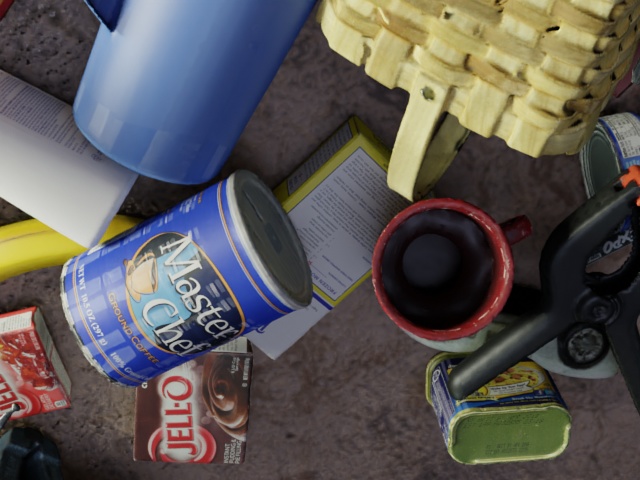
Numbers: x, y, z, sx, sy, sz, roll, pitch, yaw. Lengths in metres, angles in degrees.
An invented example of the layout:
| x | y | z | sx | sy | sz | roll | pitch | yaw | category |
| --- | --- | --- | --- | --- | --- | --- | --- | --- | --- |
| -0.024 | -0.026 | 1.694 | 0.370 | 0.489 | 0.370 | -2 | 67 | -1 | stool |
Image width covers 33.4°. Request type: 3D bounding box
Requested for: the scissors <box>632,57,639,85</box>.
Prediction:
| x | y | z | sx | sy | sz | roll | pitch | yaw | category |
| --- | --- | --- | --- | --- | --- | --- | --- | --- | --- |
| 0.249 | -0.203 | 0.704 | 0.201 | 0.016 | 0.096 | -43 | 102 | -10 | scissors |

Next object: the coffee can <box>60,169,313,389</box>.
| x | y | z | sx | sy | sz | roll | pitch | yaw | category |
| --- | --- | --- | --- | --- | --- | --- | --- | --- | --- |
| -0.090 | 0.028 | 0.730 | 0.140 | 0.103 | 0.102 | -26 | 116 | 15 | coffee can |

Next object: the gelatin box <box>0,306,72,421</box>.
| x | y | z | sx | sy | sz | roll | pitch | yaw | category |
| --- | --- | --- | --- | --- | --- | --- | --- | --- | --- |
| -0.240 | 0.100 | 0.823 | 0.073 | 0.030 | 0.089 | -13 | 127 | -1 | gelatin box |

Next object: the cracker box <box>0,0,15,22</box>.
| x | y | z | sx | sy | sz | roll | pitch | yaw | category |
| --- | --- | --- | --- | --- | --- | --- | --- | --- | --- |
| -0.243 | -0.254 | 0.637 | 0.213 | 0.072 | 0.164 | 34 | 107 | -20 | cracker box |

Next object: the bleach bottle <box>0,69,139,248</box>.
| x | y | z | sx | sy | sz | roll | pitch | yaw | category |
| --- | --- | --- | --- | --- | --- | --- | --- | --- | --- |
| -0.241 | -0.091 | 0.712 | 0.250 | 0.102 | 0.068 | 31 | 110 | -11 | bleach bottle |

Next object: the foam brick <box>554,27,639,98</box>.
| x | y | z | sx | sy | sz | roll | pitch | yaw | category |
| --- | --- | --- | --- | --- | --- | --- | --- | --- | --- |
| 0.211 | -0.148 | 0.743 | 0.051 | 0.053 | 0.078 | 39 | 107 | -21 | foam brick |

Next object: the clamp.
| x | y | z | sx | sy | sz | roll | pitch | yaw | category |
| --- | --- | --- | --- | --- | --- | --- | --- | --- | --- |
| 0.182 | 0.045 | 0.755 | 0.164 | 0.036 | 0.210 | 2 | 121 | -7 | clamp |

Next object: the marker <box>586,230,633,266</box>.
| x | y | z | sx | sy | sz | roll | pitch | yaw | category |
| --- | --- | --- | --- | --- | --- | --- | --- | --- | --- |
| 0.235 | -0.003 | 0.834 | 0.121 | 0.020 | 0.020 | -27 | 115 | 8 | marker |

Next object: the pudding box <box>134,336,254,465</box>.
| x | y | z | sx | sy | sz | roll | pitch | yaw | category |
| --- | --- | --- | --- | --- | --- | --- | --- | --- | --- |
| -0.101 | 0.125 | 0.851 | 0.090 | 0.039 | 0.113 | 3 | 116 | -7 | pudding box |

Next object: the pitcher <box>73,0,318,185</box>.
| x | y | z | sx | sy | sz | roll | pitch | yaw | category |
| --- | --- | --- | --- | --- | --- | --- | --- | --- | --- |
| -0.074 | -0.162 | 0.667 | 0.149 | 0.145 | 0.243 | 31 | 113 | 3 | pitcher |

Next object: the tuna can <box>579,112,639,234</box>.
| x | y | z | sx | sy | sz | roll | pitch | yaw | category |
| --- | --- | --- | --- | --- | --- | --- | --- | --- | --- |
| 0.219 | -0.049 | 0.774 | 0.033 | 0.086 | 0.086 | -12 | 116 | -3 | tuna can |

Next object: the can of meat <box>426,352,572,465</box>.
| x | y | z | sx | sy | sz | roll | pitch | yaw | category |
| --- | --- | --- | --- | --- | --- | --- | --- | --- | --- |
| 0.142 | 0.132 | 0.854 | 0.102 | 0.084 | 0.057 | -4 | 116 | -4 | can of meat |

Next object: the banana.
| x | y | z | sx | sy | sz | roll | pitch | yaw | category |
| --- | --- | --- | --- | --- | --- | --- | --- | --- | --- |
| -0.205 | 0.012 | 0.791 | 0.198 | 0.037 | 0.069 | -17 | 145 | 6 | banana |

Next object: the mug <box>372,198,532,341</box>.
| x | y | z | sx | sy | sz | roll | pitch | yaw | category |
| --- | --- | --- | --- | --- | --- | --- | --- | --- | --- |
| 0.090 | 0.012 | 0.729 | 0.117 | 0.081 | 0.093 | -29 | 92 | 0 | mug |

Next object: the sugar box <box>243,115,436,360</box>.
| x | y | z | sx | sy | sz | roll | pitch | yaw | category |
| --- | --- | --- | --- | --- | --- | --- | --- | --- | --- |
| -0.005 | 0.001 | 0.799 | 0.176 | 0.048 | 0.093 | -40 | 113 | 17 | sugar box |
